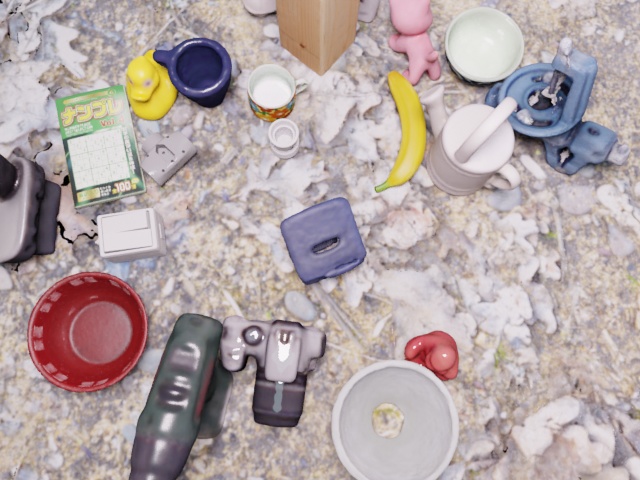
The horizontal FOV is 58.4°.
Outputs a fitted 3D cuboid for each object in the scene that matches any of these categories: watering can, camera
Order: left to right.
[{"bbox_3d":[-0.068,0.176,0.766,0.143,0.101,0.137,6,78,0],"label":"camera"},{"bbox_3d":[0.207,-0.138,0.788,0.173,0.194,0.101,24,79,4],"label":"watering can"}]

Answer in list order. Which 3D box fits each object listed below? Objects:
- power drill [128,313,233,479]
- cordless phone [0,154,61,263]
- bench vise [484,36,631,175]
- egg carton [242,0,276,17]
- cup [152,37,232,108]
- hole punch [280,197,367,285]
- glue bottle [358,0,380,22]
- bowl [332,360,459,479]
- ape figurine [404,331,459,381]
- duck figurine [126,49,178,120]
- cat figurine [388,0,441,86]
[{"bbox_3d":[-0.164,0.208,0.702,0.075,0.208,0.230,11,78,1],"label":"power drill"},{"bbox_3d":[-0.428,-0.050,0.759,0.094,0.185,0.147,-4,79,-2],"label":"cordless phone"},{"bbox_3d":[0.348,-0.191,0.789,0.207,0.220,0.121,18,79,3],"label":"bench vise"},{"bbox_3d":[-0.061,-0.418,0.902,0.150,0.069,0.107,-25,80,-6],"label":"egg carton"},{"bbox_3d":[-0.184,-0.241,0.850,0.117,0.095,0.092,16,79,2],"label":"cup"},{"bbox_3d":[0.007,0.003,0.807,0.108,0.091,0.101,-23,80,-6],"label":"hole punch"},{"bbox_3d":[0.057,-0.392,0.846,0.078,0.173,0.037,17,79,3],"label":"glue bottle"},{"bbox_3d":[0.097,0.245,0.769,0.167,0.075,0.167,0,79,-1],"label":"bowl"},{"bbox_3d":[0.159,0.159,0.779,0.076,0.092,0.078,-39,82,-8],"label":"ape figurine"},{"bbox_3d":[-0.257,-0.242,0.853,0.077,0.086,0.104,8,78,0],"label":"duck figurine"},{"bbox_3d":[0.146,-0.315,0.861,0.067,0.118,0.128,-21,80,-5],"label":"cat figurine"}]
